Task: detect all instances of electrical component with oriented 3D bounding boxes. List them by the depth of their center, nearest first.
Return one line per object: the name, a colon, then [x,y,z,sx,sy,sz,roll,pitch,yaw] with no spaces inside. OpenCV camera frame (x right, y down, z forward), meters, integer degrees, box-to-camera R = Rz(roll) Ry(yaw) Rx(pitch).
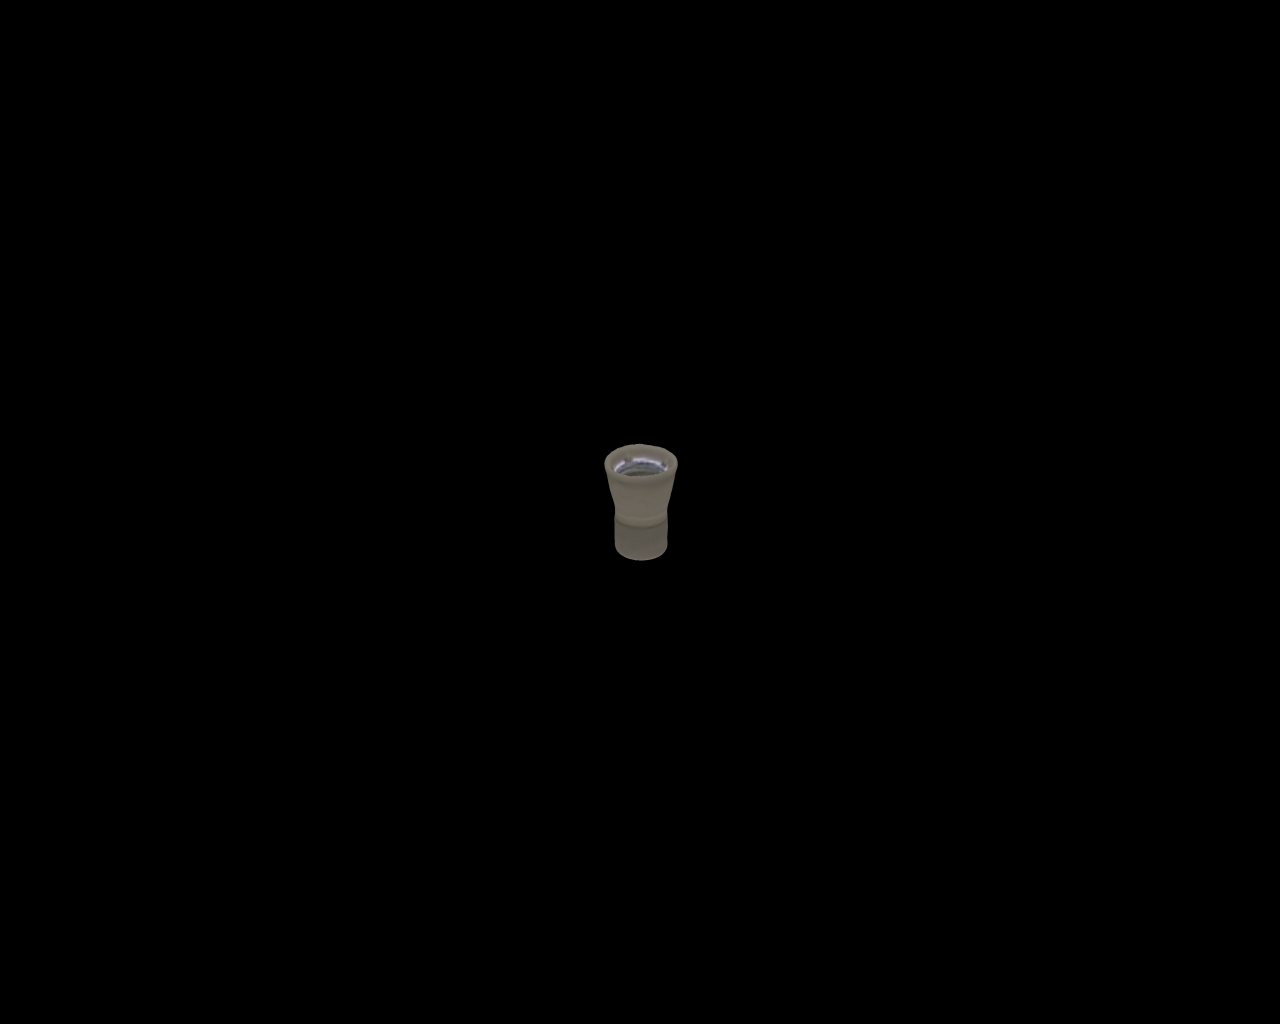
electrical component: [0.001,-0.003,0.650,0.044,0.065,0.044,0,28,0]
